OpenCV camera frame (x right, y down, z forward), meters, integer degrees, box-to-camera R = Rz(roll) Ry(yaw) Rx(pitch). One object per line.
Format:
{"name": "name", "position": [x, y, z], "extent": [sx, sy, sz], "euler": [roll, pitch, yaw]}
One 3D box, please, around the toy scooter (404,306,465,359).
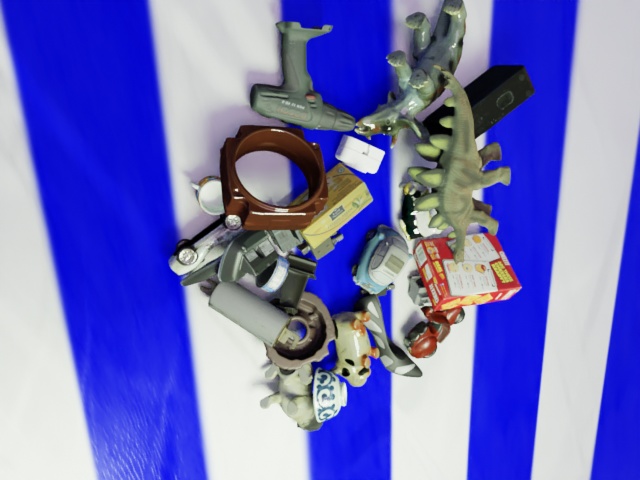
{"name": "toy scooter", "position": [0.272, 0.218, 1.340], "extent": [0.184, 0.075, 0.135], "euler": [-49, 138, 12]}

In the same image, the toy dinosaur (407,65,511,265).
{"name": "toy dinosaur", "position": [0.291, -0.139, 1.131], "extent": [0.199, 0.105, 0.470], "euler": [-6, 123, -2]}

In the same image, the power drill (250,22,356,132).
{"name": "power drill", "position": [-0.023, -0.330, 1.091], "extent": [0.232, 0.086, 0.207], "euler": [1, 113, -18]}

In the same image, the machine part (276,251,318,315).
{"name": "machine part", "position": [-0.055, 0.099, 1.194], "extent": [0.084, 0.039, 0.139], "euler": [22, 69, -7]}

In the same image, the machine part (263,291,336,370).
{"name": "machine part", "position": [-0.054, 0.204, 1.212], "extent": [0.179, 0.056, 0.179], "euler": [2, 75, -8]}

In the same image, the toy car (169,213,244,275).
{"name": "toy car", "position": [-0.226, -0.004, 1.113], "extent": [0.202, 0.074, 0.056], "euler": [-37, 111, -6]}

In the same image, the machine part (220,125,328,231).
{"name": "machine part", "position": [-0.092, -0.124, 1.063], "extent": [0.201, 0.087, 0.201], "euler": [0, 66, -20]}

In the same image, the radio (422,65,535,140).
{"name": "radio", "position": [0.356, -0.299, 1.203], "extent": [0.229, 0.131, 0.073], "euler": [-39, 114, -5]}

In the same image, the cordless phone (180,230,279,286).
{"name": "cordless phone", "position": [-0.195, 0.047, 1.127], "extent": [0.184, 0.146, 0.088], "euler": [-24, 98, 27]}

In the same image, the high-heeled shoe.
{"name": "high-heeled shoe", "position": [0.179, 0.231, 1.314], "extent": [0.249, 0.086, 0.145], "euler": [30, 112, -8]}

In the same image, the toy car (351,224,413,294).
{"name": "toy car", "position": [0.150, 0.046, 1.239], "extent": [0.109, 0.103, 0.161], "euler": [36, 77, -19]}

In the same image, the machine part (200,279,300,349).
{"name": "machine part", "position": [-0.149, 0.152, 1.145], "extent": [0.243, 0.079, 0.079], "euler": [31, 95, 9]}

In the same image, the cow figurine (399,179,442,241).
{"name": "cow figurine", "position": [0.225, -0.083, 1.260], "extent": [0.098, 0.068, 0.167], "euler": [-18, 111, -8]}

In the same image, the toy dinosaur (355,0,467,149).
{"name": "toy dinosaur", "position": [0.236, -0.370, 1.147], "extent": [0.405, 0.131, 0.192], "euler": [-55, 154, -10]}

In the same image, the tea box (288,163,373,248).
{"name": "tea box", "position": [0.016, -0.075, 1.159], "extent": [0.169, 0.098, 0.068], "euler": [-38, 139, -4]}

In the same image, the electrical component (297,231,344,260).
{"name": "electrical component", "position": [-0.003, -0.002, 1.214], "extent": [0.102, 0.045, 0.078], "euler": [-38, 143, -3]}

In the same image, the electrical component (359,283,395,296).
{"name": "electrical component", "position": [0.140, 0.105, 1.309], "extent": [0.094, 0.021, 0.063], "euler": [-7, 108, -18]}

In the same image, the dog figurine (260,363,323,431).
{"name": "dog figurine", "position": [-0.042, 0.362, 1.298], "extent": [0.190, 0.121, 0.172], "euler": [46, 64, -52]}

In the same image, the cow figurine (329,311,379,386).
{"name": "cow figurine", "position": [0.071, 0.261, 1.275], "extent": [0.085, 0.127, 0.194], "euler": [-32, 114, -45]}

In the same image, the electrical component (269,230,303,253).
{"name": "electrical component", "position": [-0.076, -0.014, 1.140], "extent": [0.048, 0.119, 0.074], "euler": [-31, 117, -9]}
